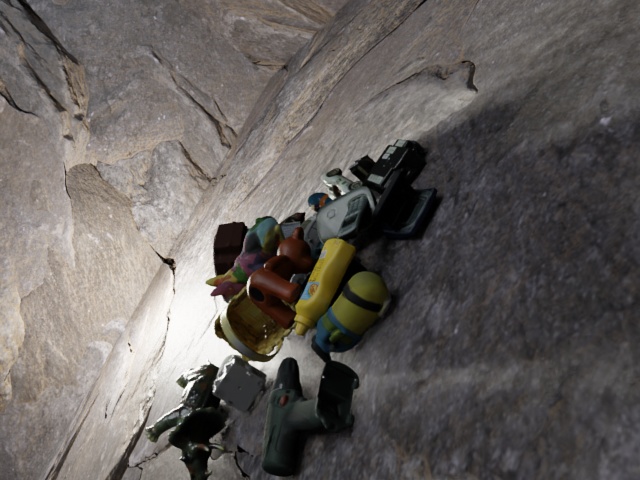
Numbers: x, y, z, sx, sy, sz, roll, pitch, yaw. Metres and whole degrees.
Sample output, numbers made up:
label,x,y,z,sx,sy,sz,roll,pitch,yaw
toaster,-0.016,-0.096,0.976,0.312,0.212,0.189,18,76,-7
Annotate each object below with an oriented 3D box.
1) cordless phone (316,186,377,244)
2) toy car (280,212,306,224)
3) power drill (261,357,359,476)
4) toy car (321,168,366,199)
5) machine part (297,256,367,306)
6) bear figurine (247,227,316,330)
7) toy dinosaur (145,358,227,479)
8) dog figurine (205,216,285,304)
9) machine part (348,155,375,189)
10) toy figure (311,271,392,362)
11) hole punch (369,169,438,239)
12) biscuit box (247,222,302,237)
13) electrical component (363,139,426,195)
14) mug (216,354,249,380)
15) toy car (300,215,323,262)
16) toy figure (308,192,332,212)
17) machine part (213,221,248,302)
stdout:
label,x,y,z,sx,sy,sz,roll,pitch,yaw
cordless phone,0.047,-0.026,1.114,0.147,0.088,0.184,-26,16,26
toy car,-0.116,-0.011,1.544,0.202,0.053,0.089,-49,-4,21
power drill,-0.027,0.277,0.933,0.207,0.086,0.232,-32,33,38
toy car,0.064,-0.112,1.267,0.056,0.073,0.202,-33,32,-10
machine part,0.024,0.100,1.115,0.179,0.056,0.179,-44,25,27
bear figurine,-0.060,0.072,1.134,0.196,0.132,0.120,-41,-29,-44
toy dinosaur,-0.281,0.377,1.284,0.192,0.131,0.405,-32,24,22
dog figurine,-0.181,0.058,1.313,0.219,0.191,0.109,-24,29,-14
machine part,0.110,-0.167,1.306,0.039,0.084,0.139,-54,10,26
toy figure,0.052,0.136,0.956,0.180,0.089,0.082,-46,42,15
hole punch,0.161,-0.060,1.046,0.142,0.092,0.115,-63,-8,-11
biscuit box,-0.112,-0.006,1.445,0.203,0.059,0.063,-4,75,38
electrical component,0.170,-0.160,1.188,0.134,0.058,0.115,-54,23,3
mug,-0.196,0.318,1.247,0.107,0.081,0.109,-115,26,-76
toy car,-0.003,-0.004,1.261,0.109,0.103,0.161,-5,56,62
toy figure,0.020,-0.099,1.415,0.155,0.057,0.064,15,77,62
machine part,-0.244,0.065,1.535,0.201,0.087,0.201,-94,-1,-59
